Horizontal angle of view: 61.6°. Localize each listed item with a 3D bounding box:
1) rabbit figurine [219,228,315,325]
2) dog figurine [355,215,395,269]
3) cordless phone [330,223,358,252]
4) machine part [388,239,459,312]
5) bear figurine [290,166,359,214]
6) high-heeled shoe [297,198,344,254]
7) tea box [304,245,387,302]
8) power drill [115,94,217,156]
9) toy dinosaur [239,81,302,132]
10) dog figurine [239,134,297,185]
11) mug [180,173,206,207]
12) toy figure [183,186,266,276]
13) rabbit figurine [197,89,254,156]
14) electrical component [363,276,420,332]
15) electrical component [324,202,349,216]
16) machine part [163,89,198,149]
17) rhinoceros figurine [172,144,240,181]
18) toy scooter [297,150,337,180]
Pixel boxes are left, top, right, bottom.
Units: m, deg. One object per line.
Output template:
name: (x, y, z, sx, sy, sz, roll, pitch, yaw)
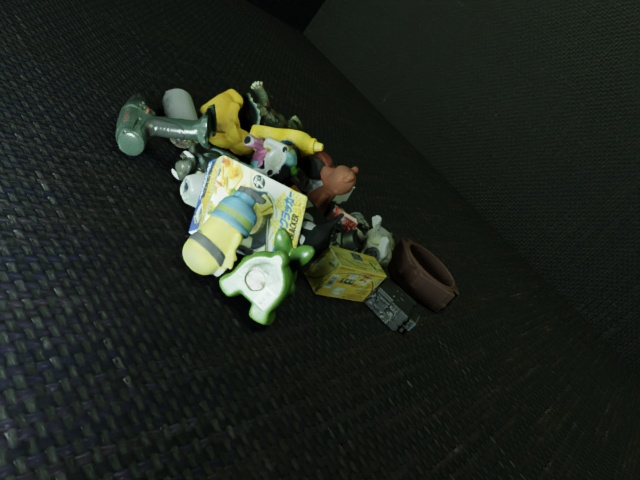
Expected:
rabbit figurine: (-0.090, 0.057, 1.002, 0.121, 0.159, 0.170, 34, 7, 8)
dog figurine: (0.165, 0.038, 1.481, 0.190, 0.121, 0.172, 37, 51, -56)
cordless phone: (-0.003, -0.003, 1.326, 0.184, 0.088, 0.147, 24, 27, -9)
machine part: (0.301, 0.099, 1.576, 0.201, 0.087, 0.202, 32, 26, -21)
bear figurine: (0.001, -0.135, 1.390, 0.132, 0.196, 0.120, 38, 26, -4)
high-heeled shoe: (-0.042, -0.021, 1.228, 0.086, 0.145, 0.249, 56, -22, -22)
tea box: (0.060, 0.079, 1.225, 0.169, 0.098, 0.068, 16, 34, -47)
power drill: (-0.331, -0.259, 1.159, 0.207, 0.085, 0.232, 7, 37, -6)
toy dinosaur: (-0.142, -0.343, 1.656, 0.404, 0.131, 0.192, 28, 38, -38)
dog figurine: (-0.109, -0.182, 1.370, 0.192, 0.108, 0.219, 17, -2, 26)
mug: (-0.231, -0.090, 1.118, 0.107, 0.081, 0.110, 5, 51, -38)
toy figure: (-0.174, -0.018, 0.966, 0.089, 0.180, 0.082, 32, -13, -13)
rabbit figurine: (-0.236, -0.298, 1.428, 0.173, 0.122, 0.162, 55, 12, -17)
electrical component: (0.182, 0.162, 1.318, 0.134, 0.058, 0.115, 43, 25, 5)
electrical component: (0.043, -0.072, 1.533, 0.074, 0.047, 0.119, 29, 27, -27)
machine part: (-0.338, -0.298, 1.309, 0.079, 0.079, 0.243, 22, 30, -37)
rhinoceros figurine: (-0.258, -0.170, 1.210, 0.112, 0.073, 0.190, 41, 23, -2)
toy scooter: (-0.015, -0.230, 1.517, 0.184, 0.075, 0.135, 38, 31, 30)
